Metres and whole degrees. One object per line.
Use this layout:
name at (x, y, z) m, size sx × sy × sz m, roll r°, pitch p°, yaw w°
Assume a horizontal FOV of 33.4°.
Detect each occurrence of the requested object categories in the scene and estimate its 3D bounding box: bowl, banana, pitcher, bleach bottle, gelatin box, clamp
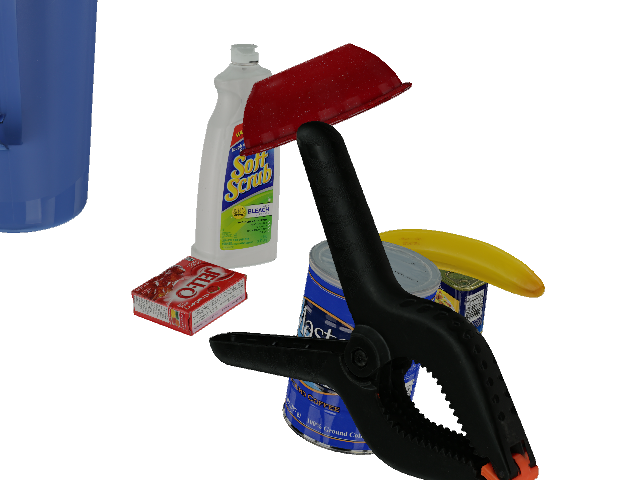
bowl at (-0.006, -0.128, 0.924) m, size 0.162 × 0.055 × 0.162 m, roll -22°, pitch 9°, yaw 4°
banana at (0.121, 0.020, 1.044) m, size 0.198 × 0.037 × 0.069 m, roll 7°, pitch 45°, yaw 14°
pitcher at (-0.232, -0.128, 0.795) m, size 0.145 × 0.243 × 0.148 m, roll 26°, pitch 33°, yaw 35°
bleach bottle at (-0.096, -0.096, 1.218) m, size 0.102 × 0.251 × 0.068 m, roll -8°, pitch 22°, yaw -26°
gelatin box at (-0.124, 0.051, 1.024) m, size 0.073 × 0.030 × 0.089 m, roll 17°, pitch 32°, yaw 30°
clamp at (0.031, 0.047, 0.555) m, size 0.210 × 0.165 × 0.036 m, roll 36°, pitch 32°, yaw 32°

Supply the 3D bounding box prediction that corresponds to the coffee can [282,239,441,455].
coffee can at (0.031, 0.081, 0.840) m, size 0.102 × 0.140 × 0.103 m, roll 9°, pitch 21°, yaw -4°

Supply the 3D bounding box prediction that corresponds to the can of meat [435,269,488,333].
can of meat at (0.149, 0.062, 1.256) m, size 0.057 × 0.084 × 0.102 m, roll -23°, pitch 39°, yaw -34°
